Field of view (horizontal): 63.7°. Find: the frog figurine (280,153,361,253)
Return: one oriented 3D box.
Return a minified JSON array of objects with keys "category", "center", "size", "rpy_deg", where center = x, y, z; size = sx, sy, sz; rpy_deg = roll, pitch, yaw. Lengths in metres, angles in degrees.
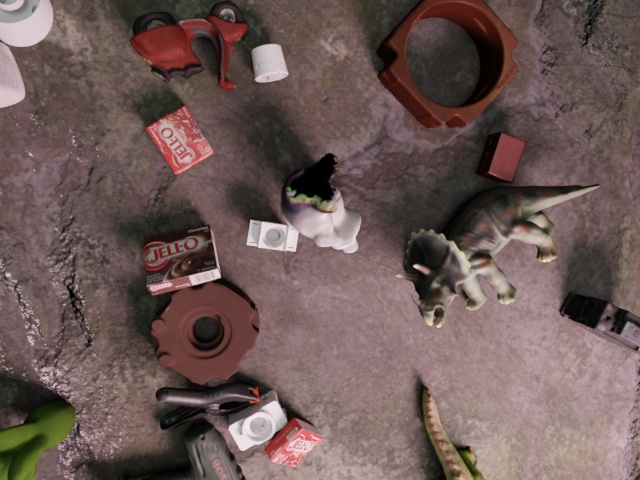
[{"category":"frog figurine","center":[0.003,-0.043,0.849],"size":[0.123,0.156,0.140],"rpy_deg":[-22,52,-3]}]

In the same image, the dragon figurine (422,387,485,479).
[{"category":"dragon figurine","center":[0.259,0.475,0.856],"size":[0.122,0.244,0.407],"rpy_deg":[-22,99,-2]}]
